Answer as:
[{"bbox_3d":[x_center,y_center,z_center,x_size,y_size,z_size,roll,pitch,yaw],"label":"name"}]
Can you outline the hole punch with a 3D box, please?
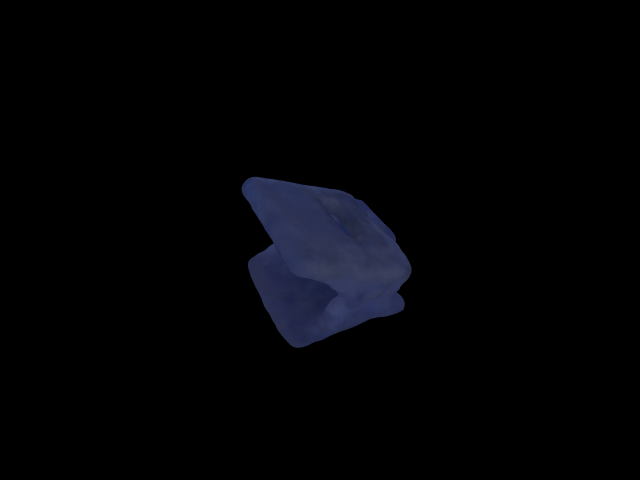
[{"bbox_3d":[0.004,0.001,0.400,0.101,0.091,0.108,-18,44,-19],"label":"hole punch"}]
